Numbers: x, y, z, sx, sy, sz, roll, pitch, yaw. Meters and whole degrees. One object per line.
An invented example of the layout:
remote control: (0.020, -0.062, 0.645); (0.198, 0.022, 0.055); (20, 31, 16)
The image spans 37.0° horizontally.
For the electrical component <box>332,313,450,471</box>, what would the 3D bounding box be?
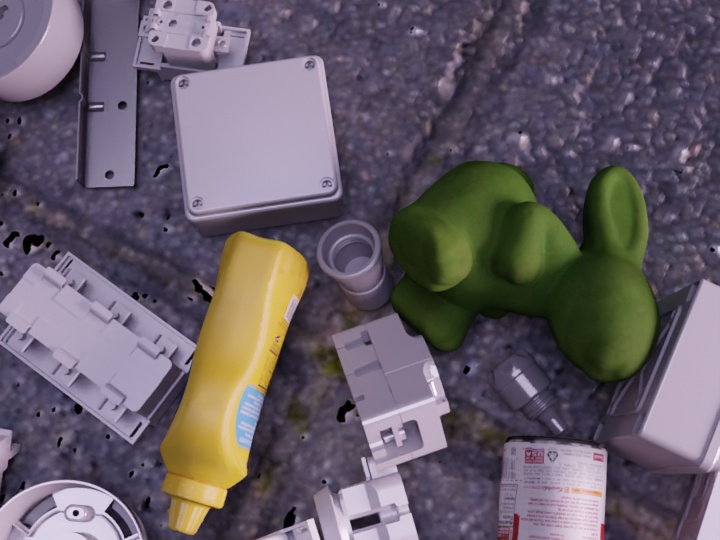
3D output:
electrical component: (0.022, 0.077, 0.704); (0.056, 0.050, 0.089); (-19, 39, -3)

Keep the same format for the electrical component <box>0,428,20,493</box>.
electrical component: (-0.301, 0.131, 0.711); (0.121, 0.078, 0.063); (9, 99, 4)

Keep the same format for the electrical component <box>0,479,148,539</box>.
electrical component: (-0.187, 0.187, 0.695); (0.099, 0.064, 0.099); (0, 76, 1)

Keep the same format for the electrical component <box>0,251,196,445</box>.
electrical component: (-0.179, 0.050, 0.729); (0.121, 0.063, 0.078); (35, 80, 9)

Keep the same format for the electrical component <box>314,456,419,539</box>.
electrical component: (0.003, 0.163, 0.700); (0.057, 0.058, 0.078); (-15, 76, -5)

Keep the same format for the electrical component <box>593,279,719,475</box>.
electrical component: (0.205, 0.072, 0.688); (0.056, 0.108, 0.108); (25, 78, 2)

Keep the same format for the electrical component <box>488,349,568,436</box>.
electrical component: (0.117, 0.085, 0.727); (0.035, 0.035, 0.061); (-38, 81, -7)

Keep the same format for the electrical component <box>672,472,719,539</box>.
electrical component: (0.249, 0.140, 0.688); (0.057, 0.078, 0.113); (20, 78, 9)

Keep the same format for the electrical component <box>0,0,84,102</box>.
electrical component: (-0.254, -0.175, 0.784); (0.108, 0.060, 0.108); (-4, 78, 16)

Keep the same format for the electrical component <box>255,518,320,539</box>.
electrical component: (-0.046, 0.227, 0.674); (0.063, 0.079, 0.121); (-5, 70, -46)

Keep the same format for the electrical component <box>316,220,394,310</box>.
electrical component: (0.000, 0.000, 0.735); (0.044, 0.065, 0.044); (-7, 62, 12)

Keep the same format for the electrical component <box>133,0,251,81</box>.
electrical component: (-0.124, -0.165, 0.781); (0.081, 0.064, 0.042); (8, 78, 3)

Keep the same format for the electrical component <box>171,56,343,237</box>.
electrical component: (-0.072, -0.087, 0.763); (0.109, 0.056, 0.108); (-9, 76, -1)
